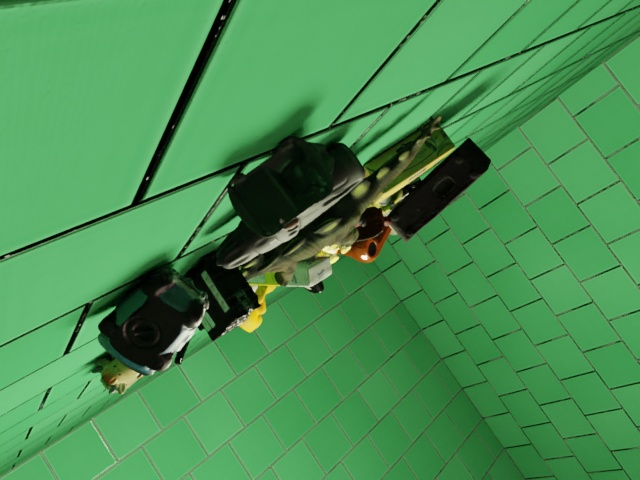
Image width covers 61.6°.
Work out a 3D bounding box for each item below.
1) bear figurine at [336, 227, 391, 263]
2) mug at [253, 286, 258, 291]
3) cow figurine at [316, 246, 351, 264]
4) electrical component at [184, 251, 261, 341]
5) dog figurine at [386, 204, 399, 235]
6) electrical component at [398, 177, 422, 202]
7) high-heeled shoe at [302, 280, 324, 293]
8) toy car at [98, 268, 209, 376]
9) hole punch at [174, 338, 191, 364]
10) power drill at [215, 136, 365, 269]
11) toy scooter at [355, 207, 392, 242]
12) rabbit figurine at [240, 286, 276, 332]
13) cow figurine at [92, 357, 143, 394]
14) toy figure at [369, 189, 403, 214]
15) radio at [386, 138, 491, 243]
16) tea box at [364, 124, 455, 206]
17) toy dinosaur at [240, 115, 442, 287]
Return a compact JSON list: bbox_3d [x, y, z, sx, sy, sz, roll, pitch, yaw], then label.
[{"bbox_3d":[0.065,-0.006,1.387,0.196,0.120,0.132,10,-107,42],"label":"bear figurine"},{"bbox_3d":[-0.186,0.118,1.194,0.107,0.081,0.109,-43,180,9],"label":"mug"},{"bbox_3d":[-0.001,-0.005,1.213,0.068,0.098,0.167,-43,158,10],"label":"cow figurine"},{"bbox_3d":[-0.166,0.092,0.861,0.058,0.115,0.134,-24,169,-43],"label":"electrical component"},{"bbox_3d":[0.175,-0.073,1.404,0.190,0.172,0.121,135,-29,-60],"label":"dog figurine"},{"bbox_3d":[0.210,-0.144,1.292,0.119,0.075,0.048,-23,169,-45],"label":"electrical component"},{"bbox_3d":[-0.047,0.078,1.305,0.086,0.145,0.248,-32,173,-12],"label":"high-heeled shoe"},{"bbox_3d":[-0.221,0.098,0.742,0.161,0.109,0.103,-48,-166,17],"label":"toy car"},{"bbox_3d":[-0.309,0.190,1.120,0.142,0.092,0.116,123,-11,-71],"label":"hole punch"},{"bbox_3d":[-0.047,-0.037,0.638,0.232,0.086,0.207,-36,171,0],"label":"power drill"},{"bbox_3d":[0.061,-0.034,1.046,0.135,0.075,0.183,-9,167,23],"label":"toy scooter"},{"bbox_3d":[-0.172,0.128,1.339,0.173,0.122,0.162,-48,169,-15],"label":"rabbit figurine"},{"bbox_3d":[-0.418,0.273,1.135,0.127,0.085,0.195,-38,179,-39],"label":"cow figurine"},{"bbox_3d":[0.111,-0.079,1.241,0.180,0.082,0.089,-44,-177,34],"label":"toy figure"},{"bbox_3d":[0.239,-0.100,1.098,0.229,0.073,0.131,-46,178,23],"label":"radio"},{"bbox_3d":[0.159,-0.143,1.017,0.170,0.068,0.098,-33,176,-10],"label":"tea box"},{"bbox_3d":[0.004,-0.034,0.872,0.471,0.105,0.198,-40,171,9],"label":"toy dinosaur"}]
